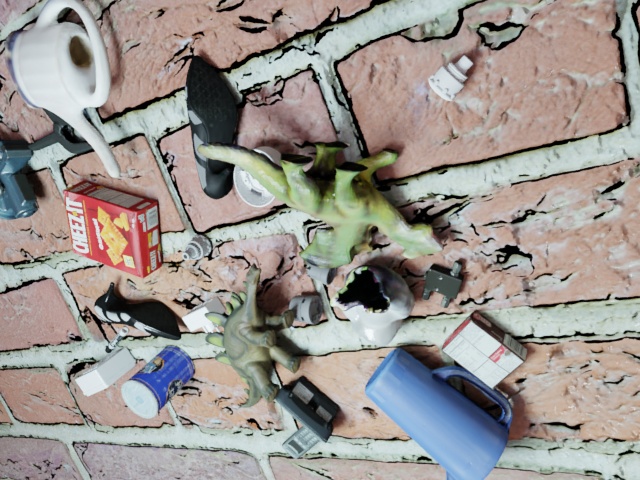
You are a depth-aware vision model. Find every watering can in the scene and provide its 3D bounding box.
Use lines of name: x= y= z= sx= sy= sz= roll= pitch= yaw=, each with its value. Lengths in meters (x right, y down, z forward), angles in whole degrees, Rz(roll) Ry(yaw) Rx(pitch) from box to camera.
watering can: x=-0.495 y=-0.293 z=1.008 sx=0.224 sy=0.105 sz=0.343 roll=4 pitch=107 yaw=24

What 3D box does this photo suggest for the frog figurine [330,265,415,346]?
frog figurine: x=0.106 y=0.119 z=0.924 sx=0.136 sy=0.125 sz=0.156 roll=-16 pitch=142 yaw=23

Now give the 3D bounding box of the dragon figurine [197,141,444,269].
dragon figurine: x=0.003 y=-0.043 z=0.863 sx=0.410 sy=0.125 sz=0.237 roll=8 pitch=123 yaw=11
